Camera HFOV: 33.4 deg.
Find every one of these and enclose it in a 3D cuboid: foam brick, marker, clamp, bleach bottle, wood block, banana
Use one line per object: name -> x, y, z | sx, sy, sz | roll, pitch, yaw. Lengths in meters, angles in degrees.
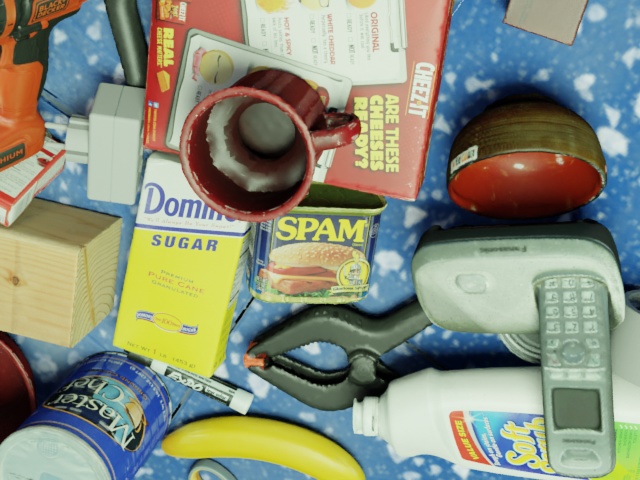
foam brick -> 0.163, -0.181, 0.735 | 0.053, 0.051, 0.078 | 20, 113, 7
marker -> -0.116, 0.119, 0.933 | 0.121, 0.020, 0.020 | 24, 114, 4
clamp -> -0.160, -0.197, 0.817 | 0.120, 0.039, 0.172 | 29, 121, -5
bleach bottle -> 0.152, 0.145, 0.829 | 0.251, 0.068, 0.102 | 0, 124, 8
clamp -> 0.043, 0.089, 0.873 | 0.210, 0.036, 0.165 | 8, 111, 7
wood block -> -0.283, 0.012, 0.897 | 0.206, 0.090, 0.091 | 14, 112, 9
banana -> -0.043, 0.187, 0.931 | 0.198, 0.037, 0.070 | 16, 112, 8

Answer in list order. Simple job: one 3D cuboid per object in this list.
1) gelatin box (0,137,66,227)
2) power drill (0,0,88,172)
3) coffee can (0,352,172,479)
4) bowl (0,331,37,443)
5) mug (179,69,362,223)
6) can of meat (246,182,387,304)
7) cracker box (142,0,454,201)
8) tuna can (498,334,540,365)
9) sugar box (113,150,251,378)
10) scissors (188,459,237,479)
gelatin box -> -0.258, -0.060, 0.864 | 0.073, 0.089, 0.030 | 29, 134, 1
power drill -> -0.242, -0.121, 0.767 | 0.057, 0.184, 0.188 | 43, 133, 11
coffee can -> -0.198, 0.171, 0.907 | 0.103, 0.140, 0.103 | 5, 111, 12
bowl -> -0.319, 0.130, 0.968 | 0.162, 0.055, 0.162 | 5, 111, 12
mug -> -0.029, -0.071, 0.729 | 0.117, 0.081, 0.093 | -9, 110, 16
can of meat -> -0.006, 0.001, 0.829 | 0.102, 0.057, 0.084 | 2, 115, -13
cracker box -> -0.017, -0.133, 0.787 | 0.214, 0.072, 0.164 | 11, 113, 9
tuna can -> 0.178, 0.052, 0.827 | 0.086, 0.033, 0.086 | 5, 111, 12
sugar box -> -0.109, 0.018, 0.880 | 0.093, 0.048, 0.176 | 17, 114, 7
scissors -> -0.077, 0.294, 0.991 | 0.096, 0.016, 0.202 | -22, 103, 22
